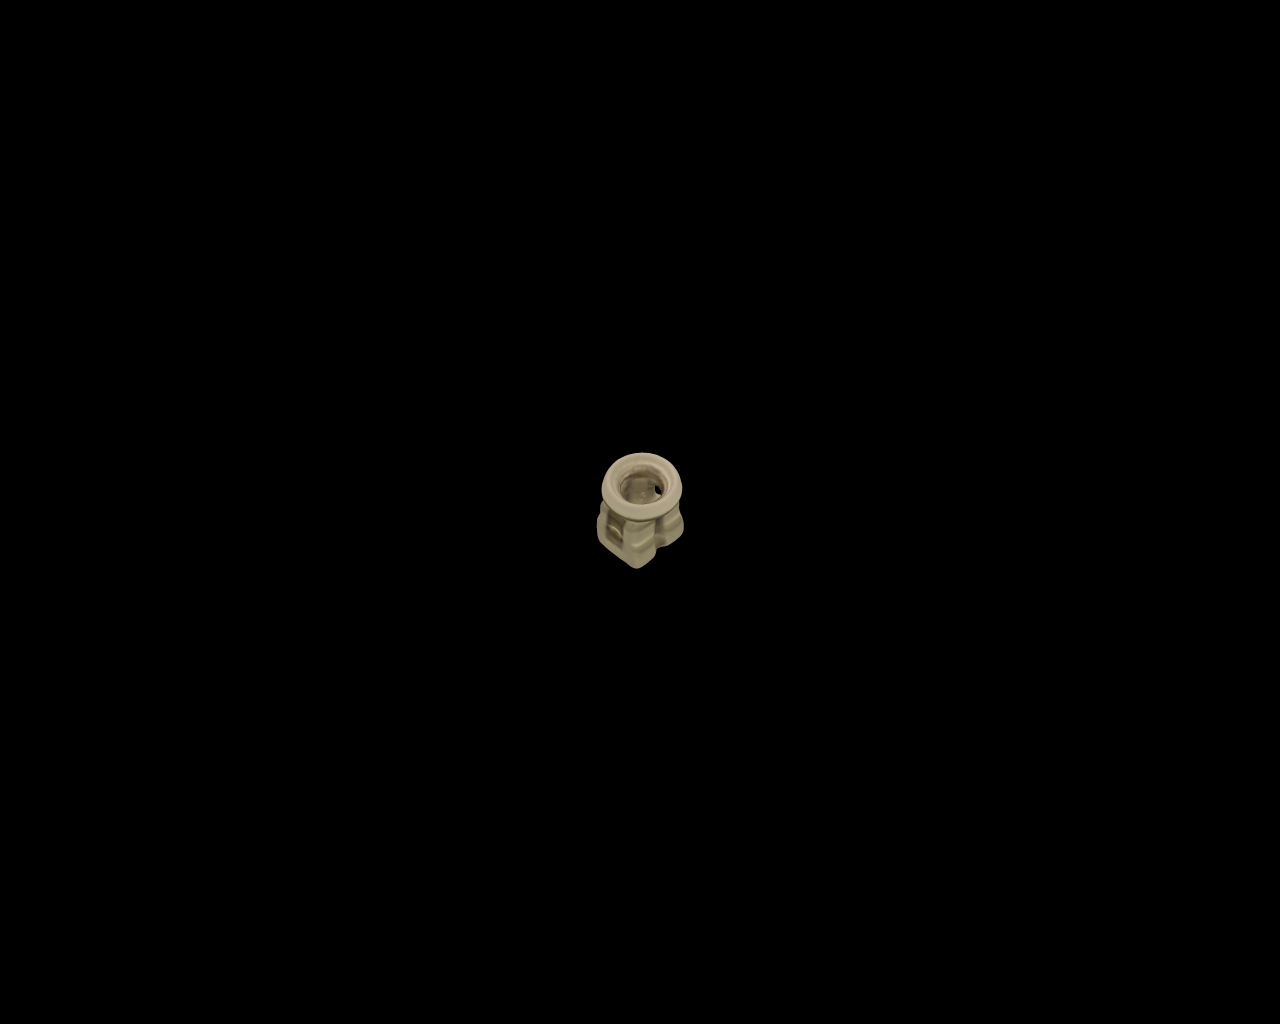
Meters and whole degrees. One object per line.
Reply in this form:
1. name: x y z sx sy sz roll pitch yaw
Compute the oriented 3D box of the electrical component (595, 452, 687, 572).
1. electrical component: 0.001 -0.003 0.650 0.048 0.055 0.066 36 58 27
